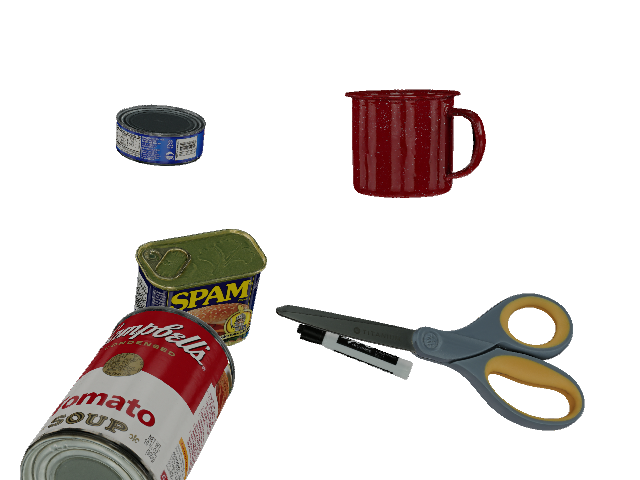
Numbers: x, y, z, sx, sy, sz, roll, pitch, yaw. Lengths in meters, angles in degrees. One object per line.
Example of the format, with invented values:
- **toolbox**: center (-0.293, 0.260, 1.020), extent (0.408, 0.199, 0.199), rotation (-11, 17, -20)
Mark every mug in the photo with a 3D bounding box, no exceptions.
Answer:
- **mug**: center (0.077, -0.079, 0.861), extent (0.117, 0.081, 0.093), rotation (5, 12, 27)

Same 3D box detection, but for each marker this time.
- **marker**: center (0.034, 0.110, 1.077), extent (0.121, 0.020, 0.020), rotation (21, 2, 5)

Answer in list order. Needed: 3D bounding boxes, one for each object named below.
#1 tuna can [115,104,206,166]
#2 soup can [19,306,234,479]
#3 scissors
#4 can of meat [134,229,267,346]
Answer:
- **tuna can**: center (-0.155, -0.102, 1.033), extent (0.086, 0.034, 0.086), rotation (6, 24, -3)
- **soup can**: center (-0.088, 0.086, 0.501), extent (0.068, 0.068, 0.102), rotation (0, 28, 16)
- **scissors**: center (0.079, 0.051, 0.668), extent (0.201, 0.096, 0.016), rotation (27, -29, -5)
- **can of meat**: center (-0.101, 0.045, 0.869), extent (0.101, 0.084, 0.057), rotation (-10, 43, -28)
